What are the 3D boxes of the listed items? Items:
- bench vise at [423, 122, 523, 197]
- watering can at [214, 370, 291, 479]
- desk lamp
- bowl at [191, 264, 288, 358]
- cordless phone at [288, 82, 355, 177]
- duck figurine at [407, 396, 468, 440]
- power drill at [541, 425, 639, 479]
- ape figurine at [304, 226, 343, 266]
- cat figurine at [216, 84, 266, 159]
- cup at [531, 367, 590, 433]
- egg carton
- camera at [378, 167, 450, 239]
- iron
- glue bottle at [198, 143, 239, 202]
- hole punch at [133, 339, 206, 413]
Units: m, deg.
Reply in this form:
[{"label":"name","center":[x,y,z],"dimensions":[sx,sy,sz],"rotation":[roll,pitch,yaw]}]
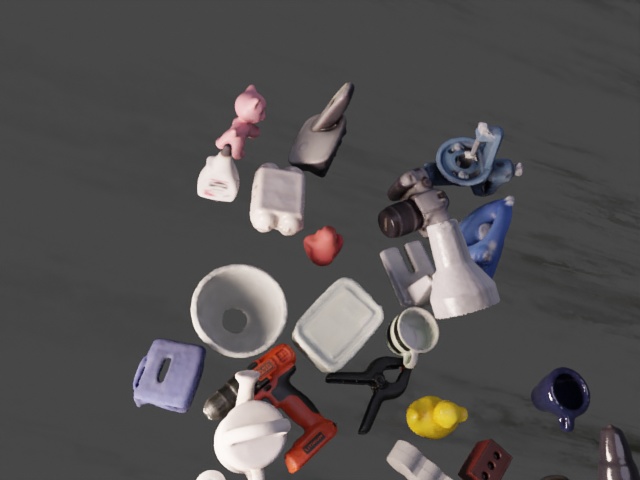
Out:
[{"label":"bench vise","center":[0.347,-0.184,1.224],"dimensions":[0.208,0.219,0.121],"rotation":[-12,70,-22]},{"label":"watering can","center":[-0.105,0.291,0.876],"dimensions":[0.101,0.194,0.172],"rotation":[-25,75,-25]},{"label":"desk lamp","center":[0.221,0.063,1.072],"dimensions":[0.118,0.213,0.203],"rotation":[-16,71,-23]},{"label":"bowl","center":[-0.144,0.131,1.008],"dimensions":[0.168,0.074,0.167],"rotation":[7,64,-14]},{"label":"cordless phone","center":[0.010,-0.228,1.161],"dimensions":[0.094,0.185,0.147],"rotation":[22,61,-6]},{"label":"duck figurine","center":[0.213,0.314,1.025],"dimensions":[0.105,0.086,0.077],"rotation":[6,64,-14]},{"label":"power drill","center":[0.466,0.444,0.972],"dimensions":[0.076,0.208,0.229],"rotation":[-2,66,-18]},{"label":"ape figurine","center":[0.010,0.004,1.105],"dimensions":[0.078,0.092,0.076],"rotation":[16,62,-9]},{"label":"cat figurine","center":[-0.152,-0.247,1.158],"dimensions":[0.067,0.117,0.128],"rotation":[29,61,-2]},{"label":"cup","center":[0.451,0.311,1.094],"dimensions":[0.092,0.095,0.118],"rotation":[13,63,-11]},{"label":"egg carton","center":[-0.082,-0.082,1.130],"dimensions":[0.107,0.069,0.150],"rotation":[7,64,-14]},{"label":"camera","center":[0.187,-0.070,1.189],"dimensions":[0.137,0.100,0.143],"rotation":[-20,73,-24]},{"label":"iron","center":[0.353,-0.017,1.192],"dimensions":[0.118,0.141,0.259],"rotation":[32,61,0]},{"label":"glue bottle","center":[-0.183,-0.129,1.062],"dimensions":[0.078,0.173,0.037],"rotation":[6,64,-14]},{"label":"hole punch","center":[-0.244,0.219,0.927],"dimensions":[0.101,0.091,0.109],"rotation":[18,62,-8]}]
